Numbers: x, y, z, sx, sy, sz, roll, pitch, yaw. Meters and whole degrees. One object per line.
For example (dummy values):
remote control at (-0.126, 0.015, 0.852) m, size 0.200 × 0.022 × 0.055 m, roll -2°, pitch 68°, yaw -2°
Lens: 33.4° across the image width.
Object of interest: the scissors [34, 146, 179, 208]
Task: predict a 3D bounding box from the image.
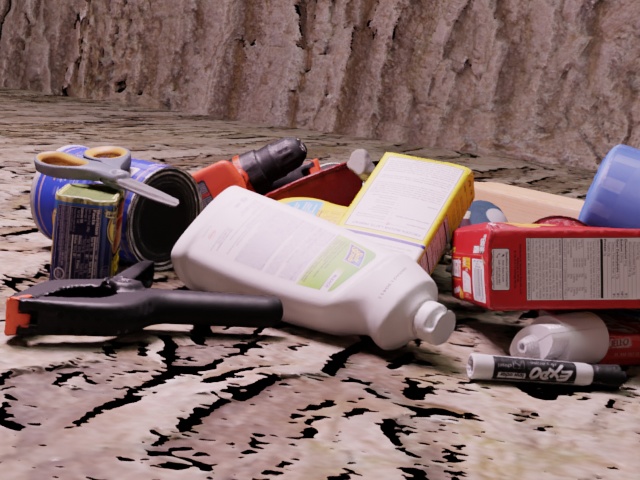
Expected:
scissors at (-0.170, -0.060, 0.951) m, size 0.202 × 0.016 × 0.096 m, roll 14°, pitch 24°, yaw 33°

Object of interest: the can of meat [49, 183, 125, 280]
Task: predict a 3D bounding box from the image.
can of meat at (-0.203, -0.003, 0.931) m, size 0.057 × 0.084 × 0.102 m, roll 6°, pitch 10°, yaw -6°

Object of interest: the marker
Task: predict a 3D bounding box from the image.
marker at (0.169, 0.098, 0.790) m, size 0.121 × 0.020 × 0.020 m, roll 5°, pitch 10°, yaw -9°

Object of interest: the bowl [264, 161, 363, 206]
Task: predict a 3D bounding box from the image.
bowl at (-0.012, -0.037, 1.231) m, size 0.162 × 0.055 × 0.162 m, roll -24°, pitch -3°, yaw -1°

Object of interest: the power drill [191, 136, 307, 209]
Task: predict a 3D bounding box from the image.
power drill at (-0.104, -0.058, 1.181) m, size 0.184 × 0.057 × 0.187 m, roll -29°, pitch 3°, yaw 8°

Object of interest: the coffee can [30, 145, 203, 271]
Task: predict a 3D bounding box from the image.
coffee can at (-0.201, -0.034, 1.054) m, size 0.141 × 0.103 × 0.102 m, roll 14°, pitch 12°, yaw 34°

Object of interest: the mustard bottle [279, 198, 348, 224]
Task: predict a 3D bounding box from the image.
mustard bottle at (-0.007, 0.002, 1.054) m, size 0.192 × 0.058 × 0.096 m, roll 9°, pitch 50°, yaw 16°

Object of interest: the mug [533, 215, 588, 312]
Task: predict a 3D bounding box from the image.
mug at (0.244, 0.029, 1.027) m, size 0.117 × 0.093 × 0.081 m, roll -5°, pitch 13°, yaw 9°

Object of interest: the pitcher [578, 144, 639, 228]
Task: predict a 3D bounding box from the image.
pitcher at (0.391, -0.007, 1.069) m, size 0.243 × 0.145 × 0.149 m, roll 24°, pitch -19°, yaw 18°

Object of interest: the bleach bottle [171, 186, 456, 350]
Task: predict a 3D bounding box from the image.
bleach bottle at (-0.003, 0.034, 0.873) m, size 0.251 × 0.102 × 0.068 m, roll 23°, pitch -25°, yaw 38°

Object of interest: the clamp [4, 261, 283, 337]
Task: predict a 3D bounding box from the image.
clamp at (-0.140, 0.049, 0.810) m, size 0.165 × 0.036 × 0.209 m, roll 11°, pitch 10°, yaw 32°

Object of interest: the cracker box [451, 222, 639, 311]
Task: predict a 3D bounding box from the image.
cracker box at (0.228, 0.020, 0.896) m, size 0.213 × 0.072 × 0.164 m, roll -1°, pitch 0°, yaw -2°

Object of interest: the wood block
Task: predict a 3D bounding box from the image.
wood block at (0.257, -0.007, 1.253) m, size 0.090 × 0.091 × 0.206 m, roll -2°, pitch 13°, yaw -42°

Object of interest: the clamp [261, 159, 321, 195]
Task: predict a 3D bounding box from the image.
clamp at (-0.080, -0.056, 1.310) m, size 0.172 × 0.039 × 0.120 m, roll -23°, pitch 5°, yaw 29°

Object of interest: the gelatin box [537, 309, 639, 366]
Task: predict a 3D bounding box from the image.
gelatin box at (0.239, 0.080, 0.907) m, size 0.073 × 0.030 × 0.089 m, roll 2°, pitch 11°, yaw -26°

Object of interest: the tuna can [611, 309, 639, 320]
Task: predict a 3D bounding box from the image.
tuna can at (0.302, 0.076, 0.976) m, size 0.086 × 0.034 × 0.086 m, roll 4°, pitch 8°, yaw -1°

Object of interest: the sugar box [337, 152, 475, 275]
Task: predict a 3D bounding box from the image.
sugar box at (0.066, -0.004, 0.972) m, size 0.093 × 0.048 × 0.176 m, roll 13°, pitch 51°, yaw 28°
